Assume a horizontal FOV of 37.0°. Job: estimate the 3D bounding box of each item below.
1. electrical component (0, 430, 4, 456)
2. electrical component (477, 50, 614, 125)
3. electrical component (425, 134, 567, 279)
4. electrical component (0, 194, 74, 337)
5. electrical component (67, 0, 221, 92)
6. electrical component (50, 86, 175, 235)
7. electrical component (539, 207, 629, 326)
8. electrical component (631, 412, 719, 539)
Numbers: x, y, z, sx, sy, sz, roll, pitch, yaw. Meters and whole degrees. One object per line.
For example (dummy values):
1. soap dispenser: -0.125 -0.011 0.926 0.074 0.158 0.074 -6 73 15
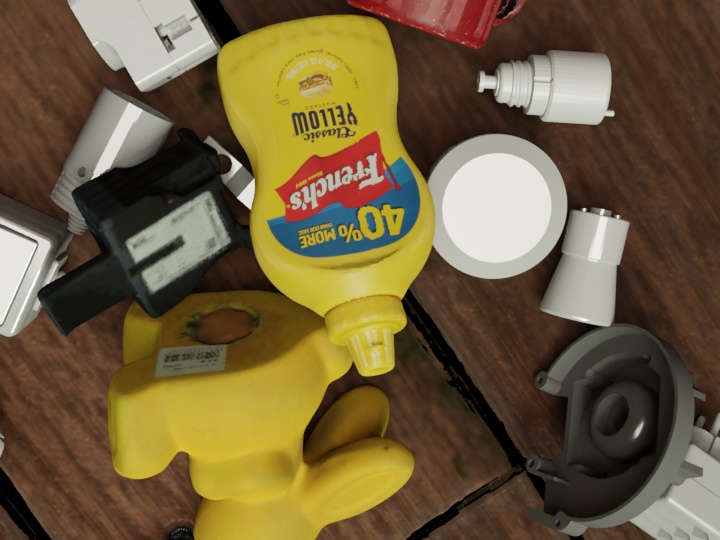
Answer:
1. electrical component: -0.229 0.095 0.613 0.047 0.083 0.075 -21 138 1
2. electrical component: 0.106 -0.104 0.609 0.078 0.040 0.040 3 100 -3
3. electrical component: 0.074 -0.038 0.613 0.080 0.051 0.080 -1 100 -3
4. electrical component: -0.207 -0.006 0.598 0.096 0.061 0.061 25 98 -7
5. electrical component: -0.123 -0.146 0.584 0.056 0.050 0.089 -29 100 2
6. electrical component: -0.142 -0.057 0.602 0.043 0.043 0.081 28 97 -7
7. electrical component: 0.134 -0.004 0.629 0.044 0.044 0.065 12 94 -5
8. electrical component: 0.197 0.118 0.644 0.047 0.066 0.076 35 67 -8
